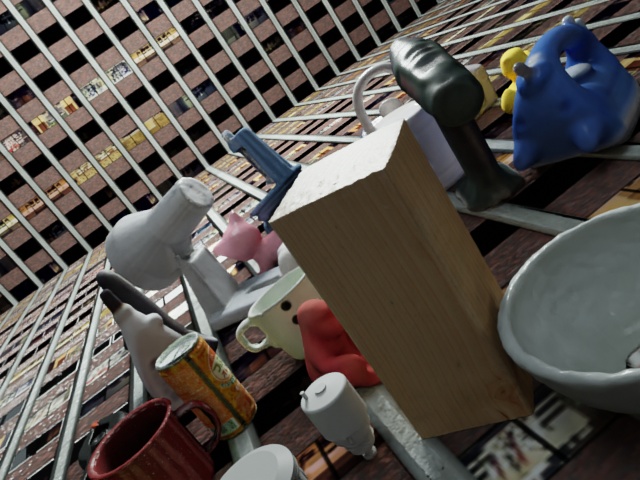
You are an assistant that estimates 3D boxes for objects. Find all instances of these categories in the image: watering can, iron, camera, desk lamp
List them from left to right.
[{"bbox_3d":[-0.182,0.023,0.843,0.203,0.214,0.118,-25,21,26],"label":"desk lamp"},{"bbox_3d":[0.115,-0.159,0.818,0.101,0.194,0.172,-37,19,-8],"label":"watering can"},{"bbox_3d":[0.212,-0.245,1.013,0.143,0.101,0.136,-41,20,-19],"label":"camera"},{"bbox_3d":[0.298,-0.194,0.678,0.118,0.142,0.259,-13,28,47],"label":"iron"}]

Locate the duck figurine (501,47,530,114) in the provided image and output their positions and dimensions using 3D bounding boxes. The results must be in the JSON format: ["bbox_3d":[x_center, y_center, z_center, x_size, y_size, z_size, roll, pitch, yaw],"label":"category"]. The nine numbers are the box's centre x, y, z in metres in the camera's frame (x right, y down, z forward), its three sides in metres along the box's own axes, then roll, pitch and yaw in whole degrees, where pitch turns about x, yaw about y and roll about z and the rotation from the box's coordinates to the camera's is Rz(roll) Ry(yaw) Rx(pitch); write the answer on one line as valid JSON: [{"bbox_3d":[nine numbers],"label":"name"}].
[{"bbox_3d":[0.310,-0.255,0.894,0.105,0.086,0.077,-46,22,-30],"label":"duck figurine"}]

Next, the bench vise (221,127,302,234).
[{"bbox_3d":[-0.055,-0.110,0.946,0.207,0.220,0.121,-24,22,29],"label":"bench vise"}]

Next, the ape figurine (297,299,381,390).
[{"bbox_3d":[0.012,0.095,0.531,0.076,0.092,0.078,-24,22,29],"label":"ape figurine"}]

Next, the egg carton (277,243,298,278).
[{"bbox_3d":[0.007,0.003,0.799,0.107,0.069,0.150,-21,23,34],"label":"egg carton"}]

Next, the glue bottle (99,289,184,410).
[{"bbox_3d":[-0.204,0.126,0.692,0.078,0.173,0.037,-42,20,-20],"label":"glue bottle"}]

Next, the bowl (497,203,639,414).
[{"bbox_3d":[0.202,0.049,0.351,0.167,0.075,0.167,-30,19,12],"label":"bowl"}]

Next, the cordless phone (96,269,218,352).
[{"bbox_3d":[-0.236,0.105,0.778,0.094,0.185,0.147,-45,22,-29],"label":"cordless phone"}]

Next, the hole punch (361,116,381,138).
[{"bbox_3d":[0.121,-0.160,0.973,0.108,0.091,0.101,-23,22,31],"label":"hole punch"}]

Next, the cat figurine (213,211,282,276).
[{"bbox_3d":[-0.099,0.001,0.907,0.127,0.118,0.067,-28,20,19],"label":"cat figurine"}]

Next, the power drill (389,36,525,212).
[{"bbox_3d":[0.157,-0.146,0.693,0.075,0.209,0.229,-32,19,8],"label":"power drill"}]
